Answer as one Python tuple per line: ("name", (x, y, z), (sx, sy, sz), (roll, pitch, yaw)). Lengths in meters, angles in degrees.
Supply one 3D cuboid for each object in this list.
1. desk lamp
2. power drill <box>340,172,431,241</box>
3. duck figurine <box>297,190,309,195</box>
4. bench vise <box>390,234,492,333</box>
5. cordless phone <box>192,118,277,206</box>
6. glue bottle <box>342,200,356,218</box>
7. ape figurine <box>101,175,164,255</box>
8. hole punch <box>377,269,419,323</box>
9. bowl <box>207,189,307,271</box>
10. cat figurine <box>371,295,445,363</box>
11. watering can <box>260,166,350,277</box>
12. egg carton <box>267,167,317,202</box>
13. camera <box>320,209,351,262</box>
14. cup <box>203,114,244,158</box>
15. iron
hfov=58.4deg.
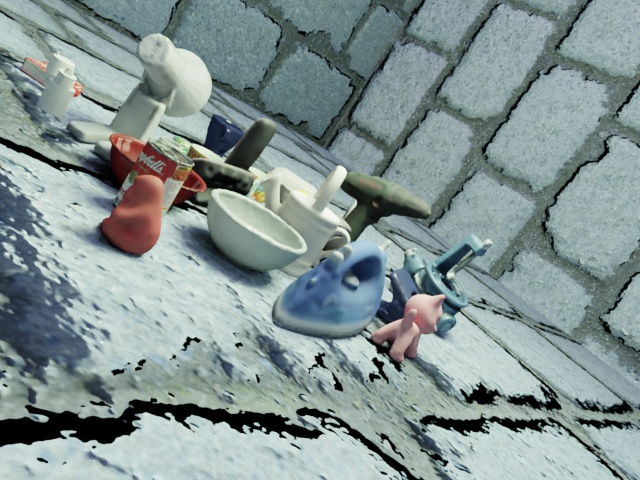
("desk lamp", (-0.292, -0.242, 0.982), (0.118, 0.213, 0.203), (34, 12, 3))
("power drill", (0.112, -0.045, 1.286), (0.229, 0.208, 0.076), (41, 14, 31))
("duck figurine", (-0.051, -0.067, 1.237), (0.077, 0.086, 0.105), (39, 13, 23))
("bench vise", (0.253, 0.059, 1.220), (0.206, 0.219, 0.122), (41, 14, 32))
("cordless phone", (-0.165, -0.151, 1.027), (0.094, 0.185, 0.148), (39, 13, 26))
("glue bottle", (0.093, -0.078, 1.450), (0.037, 0.173, 0.078), (32, 12, -9))
("ape figurine", (-0.213, -0.036, 0.667), (0.076, 0.092, 0.078), (36, 12, 11))
("hole punch", (0.159, 0.115, 1.062), (0.101, 0.091, 0.109), (38, 12, 20))
("bowl", (-0.107, -0.003, 0.862), (0.167, 0.074, 0.167), (32, 12, -7))
("cat figurine", (0.154, 0.129, 0.926), (0.067, 0.117, 0.128), (39, 13, 23))
("watering can", (-0.023, -0.046, 0.965), (0.173, 0.194, 0.100), (28, 13, -27))
("egg carton", (-0.070, -0.126, 1.460), (0.150, 0.069, 0.107), (33, 12, -4))
("camera", (0.010, 0.004, 1.082), (0.144, 0.100, 0.136), (23, 16, -43))
("cup", (-0.245, -0.247, 1.414), (0.092, 0.095, 0.117), (30, 12, -19))
("iron", (0.032, 0.055, 0.837), (0.118, 0.141, 0.259), (38, 12, 19))
